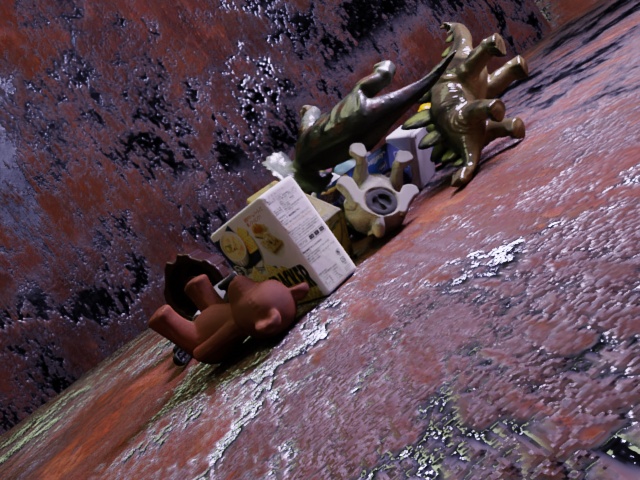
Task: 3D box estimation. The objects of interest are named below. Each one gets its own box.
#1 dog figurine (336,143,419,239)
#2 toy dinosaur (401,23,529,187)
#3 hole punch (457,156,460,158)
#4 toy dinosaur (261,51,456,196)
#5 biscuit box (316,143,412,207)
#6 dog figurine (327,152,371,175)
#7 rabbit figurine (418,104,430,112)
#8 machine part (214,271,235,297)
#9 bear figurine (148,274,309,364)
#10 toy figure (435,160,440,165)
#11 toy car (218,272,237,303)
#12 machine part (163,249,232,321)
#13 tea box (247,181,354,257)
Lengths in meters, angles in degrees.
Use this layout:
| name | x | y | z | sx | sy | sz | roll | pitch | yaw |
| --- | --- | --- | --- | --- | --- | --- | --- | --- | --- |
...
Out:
| name | x | y | z | sx | sy | sz | roll | pitch | yaw |
| --- | --- | --- | --- | --- | --- | --- | --- | --- | --- |
| dog figurine | 0.079 | -0.037 | 0.874 | 0.190 | 0.121 | 0.172 | 102 | -173 | -55 |
| toy dinosaur | 0.238 | -0.255 | 0.907 | 0.199 | 0.105 | 0.471 | -22 | 40 | 42 |
| hole punch | 0.282 | -0.234 | 1.063 | 0.092 | 0.116 | 0.142 | -41 | 0 | 41 |
| toy dinosaur | 0.041 | -0.179 | 0.915 | 0.405 | 0.131 | 0.192 | -28 | 32 | 47 |
| biscuit box | 0.078 | -0.098 | 0.999 | 0.203 | 0.059 | 0.063 | -32 | 49 | 41 |
| dog figurine | 0.044 | -0.165 | 1.281 | 0.108 | 0.219 | 0.191 | -46 | -36 | -11 |
| rabbit figurine | 0.259 | -0.243 | 1.213 | 0.173 | 0.121 | 0.163 | -17 | 19 | -29 |
| machine part | -0.136 | 0.080 | 1.117 | 0.243 | 0.079 | 0.079 | -38 | 6 | -15 |
| bear figurine | -0.118 | 0.091 | 0.713 | 0.196 | 0.132 | 0.120 | -39 | 6 | 44 |
| toy figure | 0.205 | -0.175 | 1.147 | 0.180 | 0.089 | 0.082 | -26 | 29 | 48 |
| toy car | -0.102 | 0.069 | 0.962 | 0.053 | 0.089 | 0.202 | -32 | 6 | 37 |
| machine part | -0.265 | 0.104 | 1.194 | 0.179 | 0.179 | 0.056 | -33 | 3 | 29 |
| tea box | -0.034 | -0.022 | 0.869 | 0.068 | 0.098 | 0.170 | -39 | 40 | -25 |
